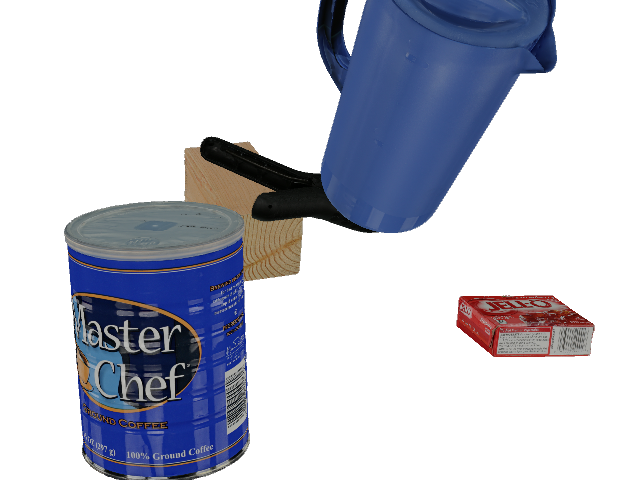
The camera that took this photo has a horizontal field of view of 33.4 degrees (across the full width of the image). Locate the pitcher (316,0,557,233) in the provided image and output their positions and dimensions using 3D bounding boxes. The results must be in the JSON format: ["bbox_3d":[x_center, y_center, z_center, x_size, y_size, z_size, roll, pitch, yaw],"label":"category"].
[{"bbox_3d":[0.069,-0.122,0.838,0.144,0.149,0.243,2,-36,-15],"label":"pitcher"}]

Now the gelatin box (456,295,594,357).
[{"bbox_3d":[0.165,0.068,0.867,0.089,0.030,0.073,1,15,-16],"label":"gelatin box"}]

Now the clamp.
[{"bbox_3d":[-0.004,-0.040,1.027,0.209,0.036,0.165,15,19,-23],"label":"clamp"}]

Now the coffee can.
[{"bbox_3d":[-0.094,0.057,0.632,0.103,0.140,0.103,-1,17,0],"label":"coffee can"}]

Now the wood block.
[{"bbox_3d":[-0.099,-0.040,1.318,0.090,0.090,0.206,-7,30,-20],"label":"wood block"}]
